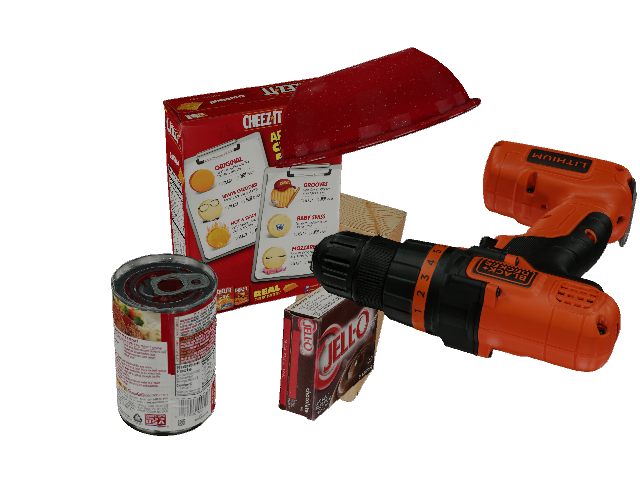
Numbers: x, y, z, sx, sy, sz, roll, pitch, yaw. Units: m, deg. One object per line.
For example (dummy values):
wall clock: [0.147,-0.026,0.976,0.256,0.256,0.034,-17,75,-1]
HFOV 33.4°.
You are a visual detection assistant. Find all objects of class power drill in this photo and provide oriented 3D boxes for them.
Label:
power drill: [0.109,0.002,0.668,0.185,0.057,0.187,17,36,21]

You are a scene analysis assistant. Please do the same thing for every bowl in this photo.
bowl: [0.034,-0.104,0.796,0.162,0.055,0.162,-18,9,3]

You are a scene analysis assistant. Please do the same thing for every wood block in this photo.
wood block: [0.026,0.063,1.201,0.090,0.206,0.090,17,23,13]

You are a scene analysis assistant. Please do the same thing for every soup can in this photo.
soup can: [-0.102,0.069,0.705,0.068,0.102,0.068,3,29,-2]

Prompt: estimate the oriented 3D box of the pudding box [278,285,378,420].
pudding box: [0.009,0.083,0.881,0.039,0.090,0.113,14,23,23]

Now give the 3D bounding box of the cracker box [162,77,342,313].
cracker box: [-0.065,-0.042,1.054,0.164,0.214,0.072,-12,32,-21]
